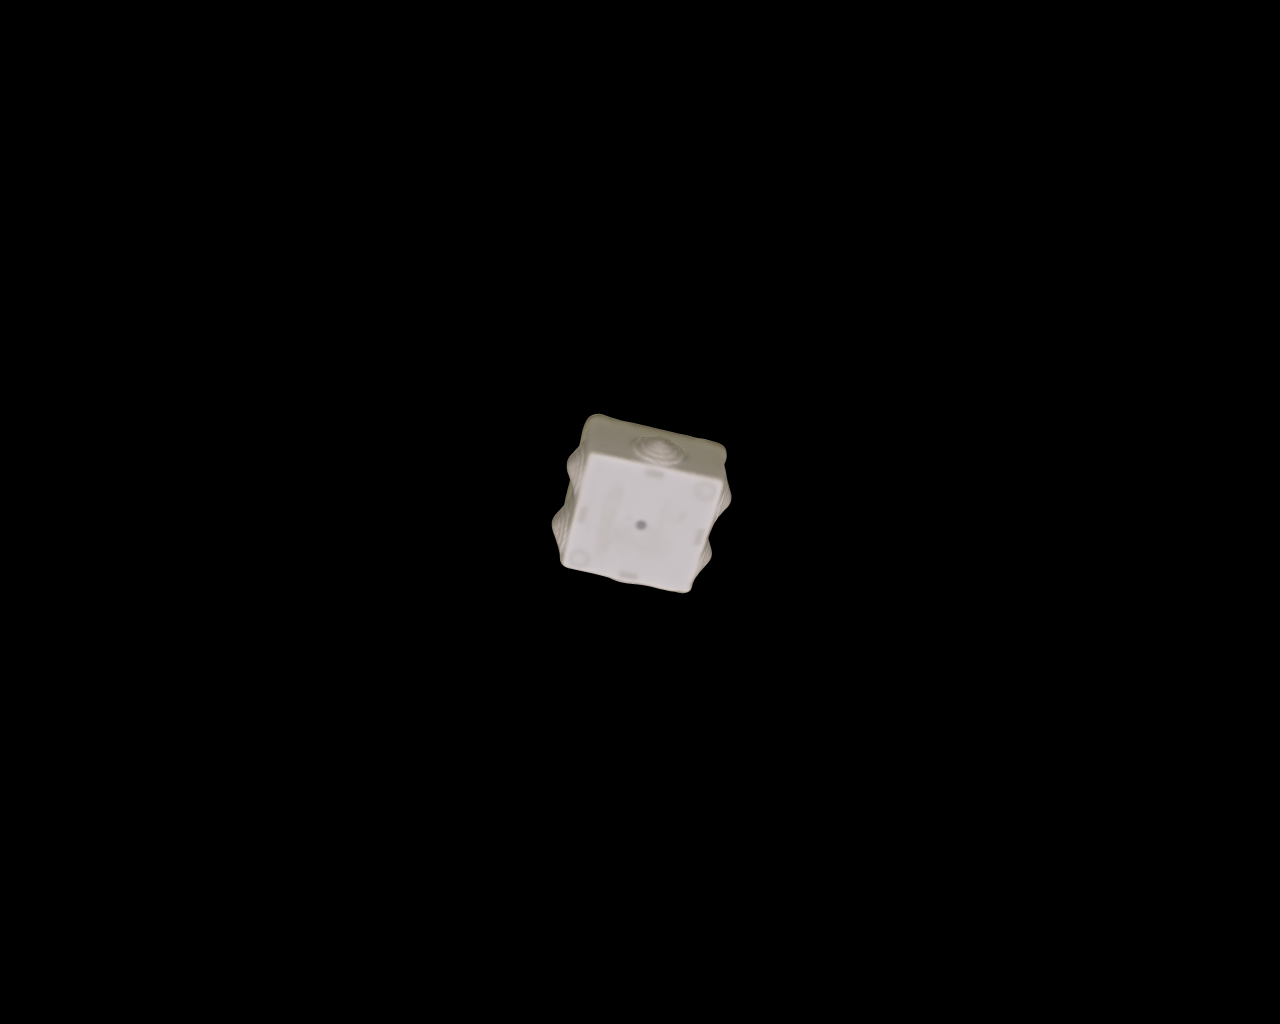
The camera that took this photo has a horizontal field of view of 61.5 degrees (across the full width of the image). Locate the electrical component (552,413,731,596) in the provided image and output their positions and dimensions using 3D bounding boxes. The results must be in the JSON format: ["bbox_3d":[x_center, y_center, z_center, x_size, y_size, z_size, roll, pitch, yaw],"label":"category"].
[{"bbox_3d":[0.001,-0.003,0.650,0.100,0.099,0.048,13,28,-7],"label":"electrical component"}]
